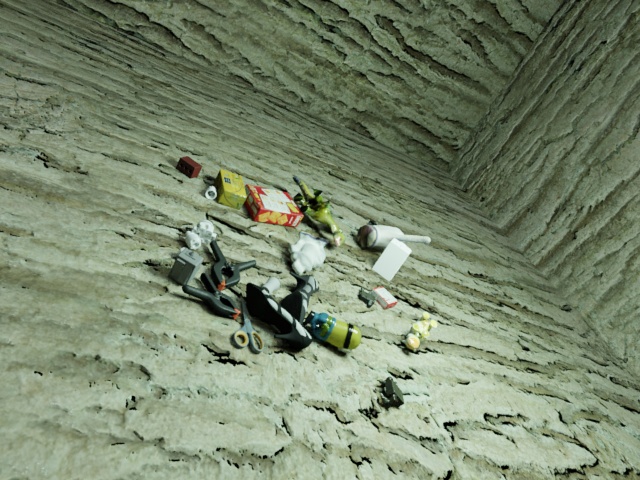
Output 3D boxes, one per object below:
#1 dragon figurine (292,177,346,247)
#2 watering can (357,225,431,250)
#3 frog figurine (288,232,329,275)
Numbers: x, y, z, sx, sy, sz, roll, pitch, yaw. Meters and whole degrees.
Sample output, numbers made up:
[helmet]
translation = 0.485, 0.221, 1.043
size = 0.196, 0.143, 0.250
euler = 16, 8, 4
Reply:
[dragon figurine]
translation = 0.007, -0.111, 2.196
size = 0.238, 0.122, 0.419
euler = 53, 5, -38
[watering can]
translation = 0.301, -0.010, 2.227
size = 0.224, 0.104, 0.347
euler = 5, -3, -24
[frog figurine]
translation = -0.051, 0.064, 1.865
size = 0.136, 0.121, 0.163
euler = 31, 59, -20
